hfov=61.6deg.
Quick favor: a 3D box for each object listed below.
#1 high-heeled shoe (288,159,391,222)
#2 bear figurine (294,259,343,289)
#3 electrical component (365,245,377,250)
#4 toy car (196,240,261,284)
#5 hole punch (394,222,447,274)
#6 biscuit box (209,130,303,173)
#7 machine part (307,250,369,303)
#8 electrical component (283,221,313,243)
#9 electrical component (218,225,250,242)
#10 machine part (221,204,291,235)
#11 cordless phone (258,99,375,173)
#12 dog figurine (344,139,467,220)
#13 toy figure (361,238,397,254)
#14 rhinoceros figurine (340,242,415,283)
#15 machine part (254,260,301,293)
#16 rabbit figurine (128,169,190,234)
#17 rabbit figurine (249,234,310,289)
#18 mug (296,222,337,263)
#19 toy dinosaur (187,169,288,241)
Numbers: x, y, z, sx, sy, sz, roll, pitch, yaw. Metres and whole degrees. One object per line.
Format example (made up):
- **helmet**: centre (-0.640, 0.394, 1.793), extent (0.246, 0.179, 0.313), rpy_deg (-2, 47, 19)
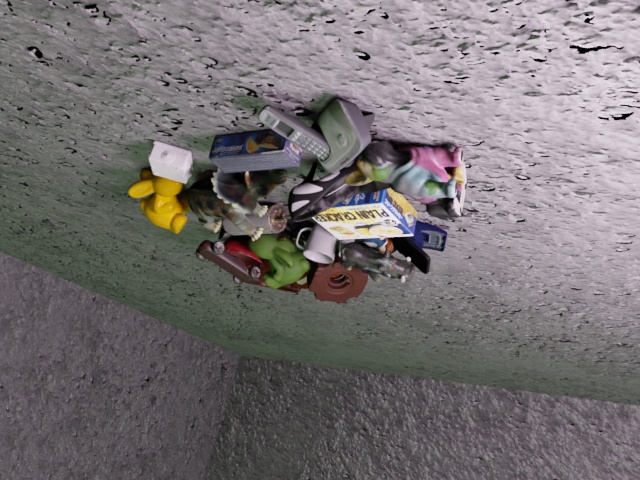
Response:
- **high-heeled shoe**: centre (0.056, -0.092, 1.104), extent (0.249, 0.145, 0.086), rpy_deg (8, 158, 20)
- **bear figurine**: centre (-0.001, 0.070, 1.615), extent (0.196, 0.132, 0.120), rpy_deg (-29, 137, 35)
- **electrical component**: centre (0.145, 0.034, 1.474), extent (0.063, 0.021, 0.094), rpy_deg (22, 131, -23)
- **toy car**: centre (-0.249, 0.061, 1.488), extent (0.089, 0.053, 0.202), rpy_deg (-22, 134, 39)
- **hole punch**: centre (0.249, 0.005, 1.326), extent (0.116, 0.092, 0.142), rpy_deg (40, 170, 21)
- **biscuit box**: centre (-0.135, -0.184, 1.114), extent (0.203, 0.059, 0.062), rpy_deg (0, 155, 30)
- **machine part**: centre (0.050, 0.106, 1.512), extent (0.179, 0.056, 0.179), rpy_deg (-5, 132, -5)
- **electrical component**: centre (-0.052, -0.019, 1.471), extent (0.119, 0.048, 0.075), rpy_deg (35, 153, -6)
- **electrical component**: centre (-0.224, -0.015, 1.584), extent (0.134, 0.058, 0.115), rpy_deg (21, 159, -17)
- **machine part**: centre (-0.175, -0.053, 1.436), extent (0.243, 0.079, 0.079), rpy_deg (-3, 152, 37)
- **cordless phone**: centre (-0.010, -0.208, 0.955), extent (0.184, 0.089, 0.146), rpy_deg (26, 156, -16)
- **dog figurine**: centre (0.163, -0.121, 1.028), extent (0.219, 0.108, 0.191), rpy_deg (10, 161, 22)
- **toy figure**: centre (0.153, -0.001, 1.389), extent (0.154, 0.058, 0.064), rpy_deg (34, -166, -41)
- **rhinoceros figurine**: centre (0.145, 0.053, 1.350), extent (0.190, 0.073, 0.112), rpy_deg (19, 158, 7)
- **machine part**: centre (-0.157, 0.111, 1.763), extent (0.201, 0.087, 0.201), rpy_deg (14, 170, -3)
- **rabbit figurine**: centre (-0.403, -0.125, 1.396), extent (0.162, 0.122, 0.173), rpy_deg (27, 143, -6)
- **rabbit figurine**: centre (-0.119, 0.048, 1.467), extent (0.159, 0.121, 0.170), rpy_deg (-3, 145, 43)
- **mug**: centre (-0.003, -0.004, 1.406), extent (0.110, 0.107, 0.080), rpy_deg (13, 158, 13)
- **toy dinosaur**: centre (-0.253, -0.101, 1.329), extent (0.405, 0.131, 0.192), rpy_deg (1, 143, 41)
